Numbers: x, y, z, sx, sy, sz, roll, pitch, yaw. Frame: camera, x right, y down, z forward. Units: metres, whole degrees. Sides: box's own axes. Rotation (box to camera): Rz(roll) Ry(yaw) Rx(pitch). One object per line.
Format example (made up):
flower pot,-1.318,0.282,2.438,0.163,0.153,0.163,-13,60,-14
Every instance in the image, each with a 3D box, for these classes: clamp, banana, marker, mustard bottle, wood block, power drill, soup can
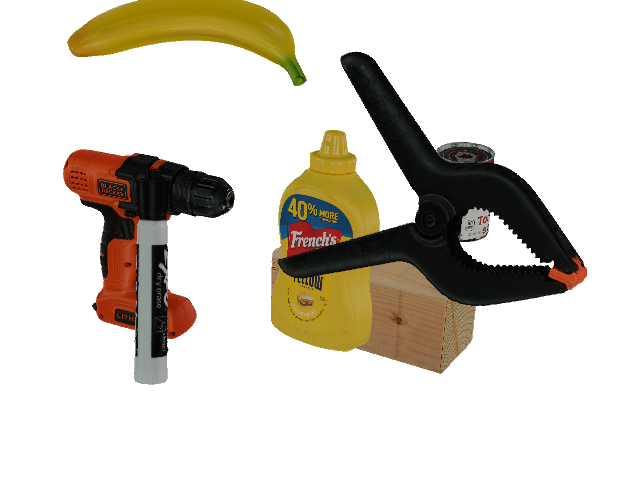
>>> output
clamp,0.076,-0.026,0.702,0.210,0.165,0.036,18,17,24
banana,-0.106,-0.173,0.882,0.198,0.069,0.037,6,-34,1
marker,-0.095,0.020,0.603,0.020,0.121,0.020,2,6,0
mustard bottle,0.006,-0.003,0.952,0.096,0.192,0.058,17,21,35
wood block,0.056,0.062,1.158,0.206,0.091,0.090,15,27,26
power drill,-0.168,0.004,1.078,0.185,0.188,0.057,13,29,22
soup can,0.169,-0.057,1.265,0.068,0.102,0.068,0,25,0
